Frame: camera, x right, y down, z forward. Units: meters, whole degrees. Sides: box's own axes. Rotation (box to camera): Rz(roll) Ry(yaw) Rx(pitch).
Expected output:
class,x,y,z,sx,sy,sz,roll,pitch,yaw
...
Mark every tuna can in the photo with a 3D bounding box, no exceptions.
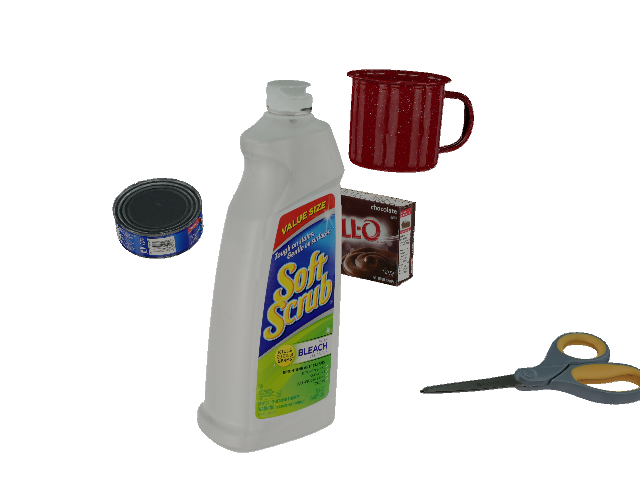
class,x,y,z,sx,sy,sz,roll,pitch,yaw
tuna can,-0.157,-0.022,1.035,0.086,0.034,0.086,0,42,0

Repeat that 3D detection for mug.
class,x,y,z,sx,sy,sz,roll,pitch,yaw
mug,0.080,-0.108,0.961,0.117,0.081,0.093,1,15,-6

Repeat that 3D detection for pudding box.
class,x,y,z,sx,sy,sz,roll,pitch,yaw
pudding box,0.048,-0.006,1.171,0.114,0.090,0.039,11,20,32

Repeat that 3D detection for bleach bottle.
class,x,y,z,sx,sy,sz,roll,pitch,yaw
bleach bottle,-0.033,0.016,0.745,0.102,0.251,0.068,-10,21,-36

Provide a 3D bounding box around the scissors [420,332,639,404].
class,x,y,z,sx,sy,sz,roll,pitch,yaw
scissors,0.175,0.105,0.895,0.201,0.016,0.096,5,29,-8
